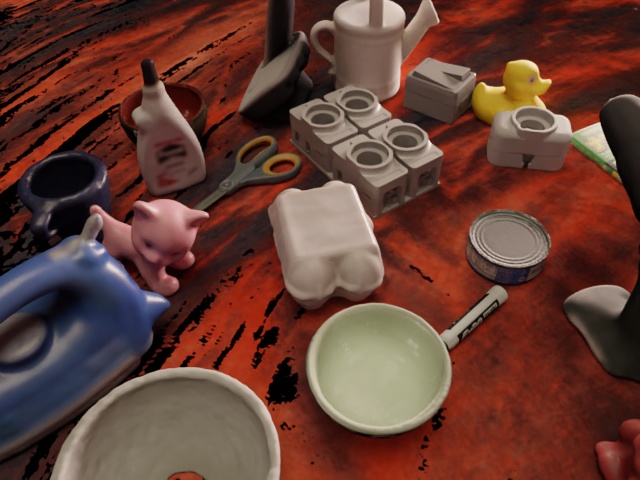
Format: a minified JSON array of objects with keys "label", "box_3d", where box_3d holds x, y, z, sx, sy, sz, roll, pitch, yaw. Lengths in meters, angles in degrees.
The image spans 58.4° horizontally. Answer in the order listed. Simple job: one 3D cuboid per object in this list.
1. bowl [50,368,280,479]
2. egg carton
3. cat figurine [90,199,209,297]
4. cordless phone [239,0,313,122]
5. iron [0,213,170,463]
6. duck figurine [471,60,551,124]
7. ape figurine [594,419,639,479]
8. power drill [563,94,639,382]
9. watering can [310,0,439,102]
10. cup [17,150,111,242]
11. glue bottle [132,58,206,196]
[{"label":"bowl","box_3d":[-0.110,0.187,0.438,0.167,0.075,0.167,-1,47,1]},{"label":"egg carton","box_3d":[0.006,0.002,0.610,0.107,0.069,0.150,-11,48,-9]},{"label":"cat figurine","box_3d":[-0.177,-0.006,0.588,0.127,0.118,0.067,13,49,13]},{"label":"cordless phone","box_3d":[-0.064,-0.267,0.780,0.094,0.185,0.147,4,48,6]},{"label":"iron","box_3d":[-0.262,0.090,0.486,0.118,0.141,0.259,30,55,26]},{"label":"duck figurine","box_3d":[0.264,-0.205,0.784,0.104,0.086,0.077,16,50,16]},{"label":"ape figurine","box_3d":[0.254,0.171,0.433,0.076,0.092,0.078,33,56,28]},{"label":"power drill","box_3d":[0.289,0.018,0.495,0.076,0.208,0.229,-14,49,-11]},{"label":"watering can","box_3d":[0.076,-0.303,0.804,0.173,0.194,0.100,-23,51,-19]},{"label":"cup","box_3d":[-0.271,-0.026,0.625,0.091,0.095,0.117,2,47,4]},{"label":"glue bottle","box_3d":[-0.183,-0.131,0.666,0.078,0.173,0.037,-24,51,-20]}]
